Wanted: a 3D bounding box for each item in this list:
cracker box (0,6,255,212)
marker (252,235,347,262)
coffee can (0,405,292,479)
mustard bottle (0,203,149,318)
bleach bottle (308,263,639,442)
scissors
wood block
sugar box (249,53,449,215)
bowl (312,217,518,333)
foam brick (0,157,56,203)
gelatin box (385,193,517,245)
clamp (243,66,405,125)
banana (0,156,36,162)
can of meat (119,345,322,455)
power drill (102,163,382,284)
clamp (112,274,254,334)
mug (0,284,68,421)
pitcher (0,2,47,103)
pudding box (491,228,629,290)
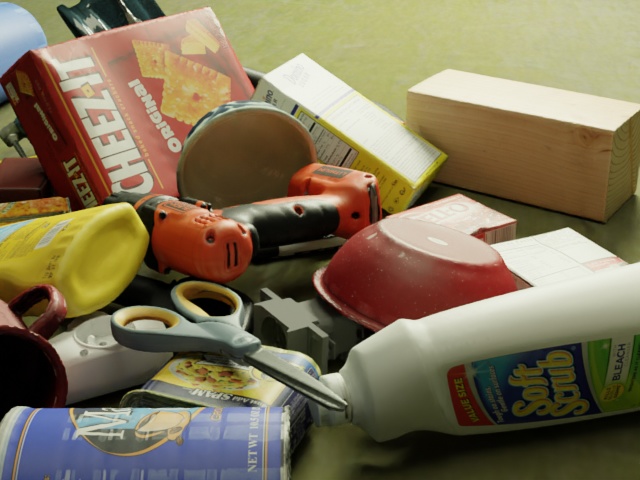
[{"bbox_3d":[-0.152,-0.111,0.966,0.213,0.164,0.072,-27,-1,-44],"label":"cracker box"},{"bbox_3d":[-0.006,0.001,0.901,0.121,0.020,0.020,-9,27,-17],"label":"marker"},{"bbox_3d":[-0.084,0.134,0.532,0.140,0.103,0.103,0,26,-1],"label":"coffee can"},{"bbox_3d":[-0.220,0.021,0.781,0.192,0.058,0.096,-7,34,36],"label":"mustard bottle"},{"bbox_3d":[0.115,0.080,0.658,0.250,0.102,0.068,-11,38,-13],"label":"bleach bottle"},{"bbox_3d":[-0.066,0.067,0.638,0.096,0.016,0.202,-11,21,-19],"label":"scissors"},{"bbox_3d":[0.192,-0.095,1.017,0.206,0.091,0.090,16,30,30],"label":"wood block"},{"bbox_3d":[0.026,-0.099,0.997,0.176,0.048,0.093,35,33,8],"label":"sugar box"},{"bbox_3d":[0.078,0.025,0.760,0.162,0.055,0.162,14,16,-4],"label":"bowl"},{"bbox_3d":[-0.260,-0.036,0.944,0.051,0.053,0.078,0,25,-1],"label":"foam brick"},{"bbox_3d":[0.110,-0.007,0.904,0.089,0.030,0.073,-17,30,-32],"label":"gelatin box"},{"bbox_3d":[0.002,-0.152,1.172,0.164,0.036,0.210,-4,27,-42],"label":"clamp"},{"bbox_3d":[-0.315,-0.070,1.006,0.198,0.069,0.037,11,-8,10],"label":"banana"},{"bbox_3d":[-0.057,0.103,0.650,0.102,0.057,0.083,10,26,18],"label":"can of meat"},{"bbox_3d":[-0.061,-0.018,0.835,0.187,0.057,0.185,-15,21,-34],"label":"power drill"},{"bbox_3d":[-0.109,0.046,0.789,0.120,0.039,0.172,-12,24,-19],"label":"clamp"},{"bbox_3d":[-0.205,0.073,0.661,0.117,0.093,0.082,-49,34,-7],"label":"mug"},{"bbox_3d":[-0.420,-0.190,1.196,0.149,0.145,0.242,19,26,11],"label":"pitcher"},{"bbox_3d":[0.186,0.034,0.812,0.089,0.039,0.114,-12,27,-23],"label":"pudding box"}]
